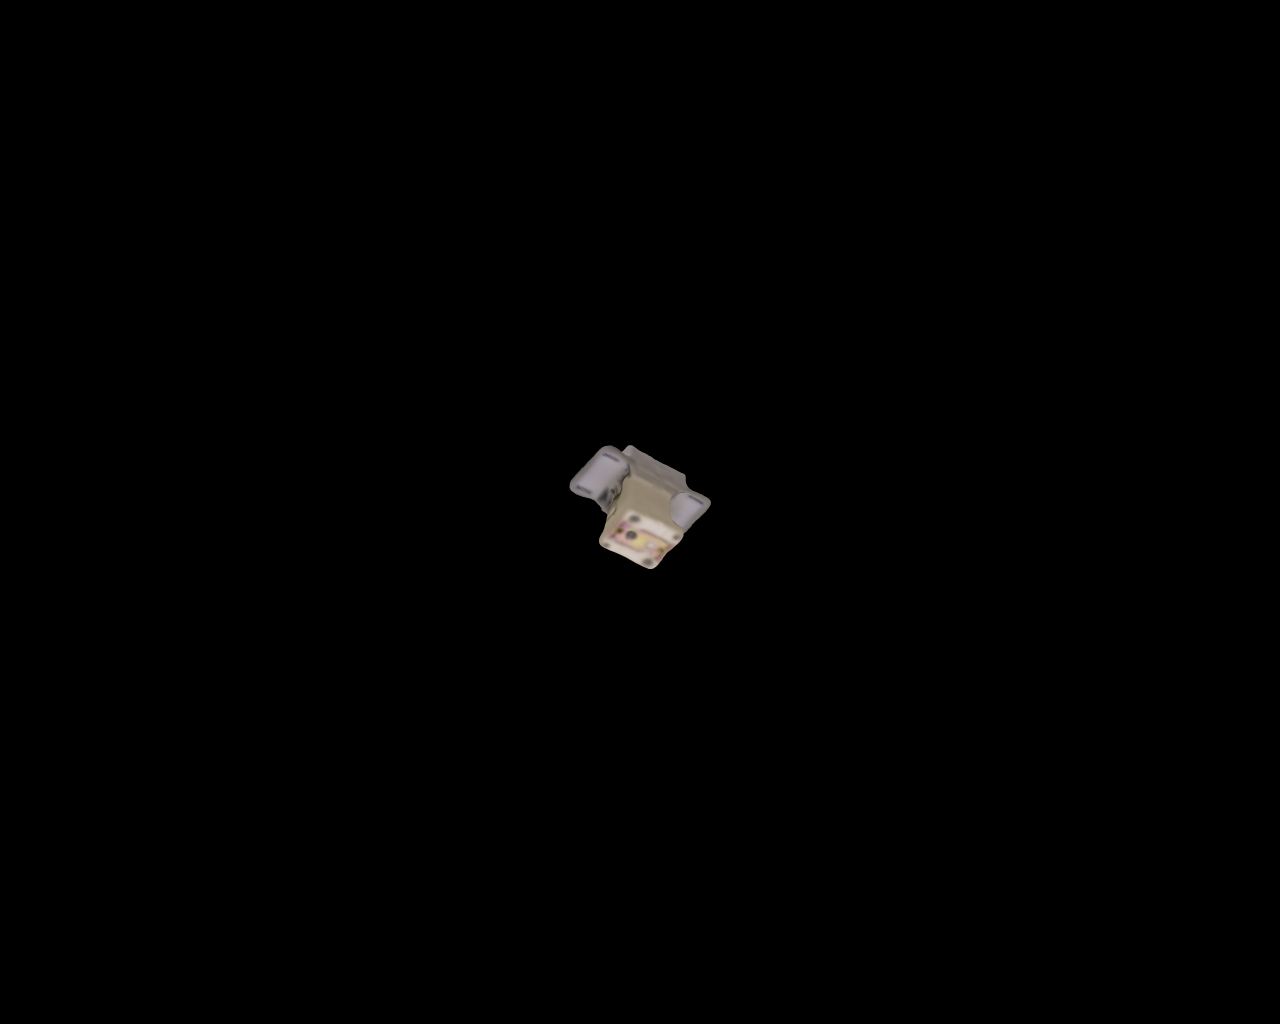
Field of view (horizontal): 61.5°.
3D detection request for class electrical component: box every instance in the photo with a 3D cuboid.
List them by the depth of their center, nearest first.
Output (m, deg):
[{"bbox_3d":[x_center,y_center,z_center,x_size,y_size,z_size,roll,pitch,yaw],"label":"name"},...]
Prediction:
[{"bbox_3d":[0.001,-0.003,0.650,0.081,0.064,0.042,27,-53,-22],"label":"electrical component"}]
